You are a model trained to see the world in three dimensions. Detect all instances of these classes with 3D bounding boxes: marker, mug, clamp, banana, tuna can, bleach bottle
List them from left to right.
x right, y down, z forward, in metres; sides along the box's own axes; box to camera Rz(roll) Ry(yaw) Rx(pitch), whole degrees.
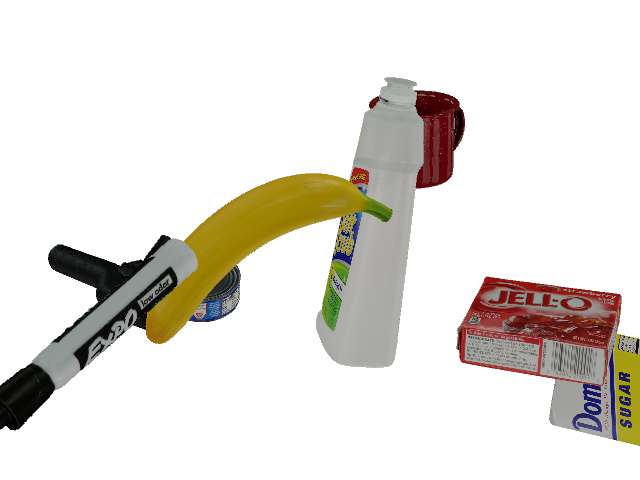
[{"bbox_3d":[-0.098,0.040,0.465,0.020,0.020,0.121,0,33,42],"label":"marker"},{"bbox_3d":[-0.158,0.034,0.951,0.120,0.039,0.172,-16,31,-30],"label":"clamp"},{"bbox_3d":[-0.131,0.051,1.177,0.086,0.034,0.086,2,36,-2],"label":"tuna can"},{"bbox_3d":[-0.050,0.004,0.743,0.198,0.069,0.037,-28,16,8],"label":"banana"},{"bbox_3d":[0.049,-0.019,0.942,0.068,0.251,0.102,4,20,-11],"label":"bleach bottle"},{"bbox_3d":[0.107,-0.108,1.120,0.117,0.081,0.093,-22,30,-36],"label":"mug"}]

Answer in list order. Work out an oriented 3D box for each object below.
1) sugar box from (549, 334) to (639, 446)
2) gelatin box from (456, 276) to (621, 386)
[{"bbox_3d":[0.303,0.141,0.970,0.176,0.093,0.048,10,22,13],"label":"sugar box"},{"bbox_3d":[0.136,0.053,0.660,0.089,0.030,0.073,8,25,19],"label":"gelatin box"}]
